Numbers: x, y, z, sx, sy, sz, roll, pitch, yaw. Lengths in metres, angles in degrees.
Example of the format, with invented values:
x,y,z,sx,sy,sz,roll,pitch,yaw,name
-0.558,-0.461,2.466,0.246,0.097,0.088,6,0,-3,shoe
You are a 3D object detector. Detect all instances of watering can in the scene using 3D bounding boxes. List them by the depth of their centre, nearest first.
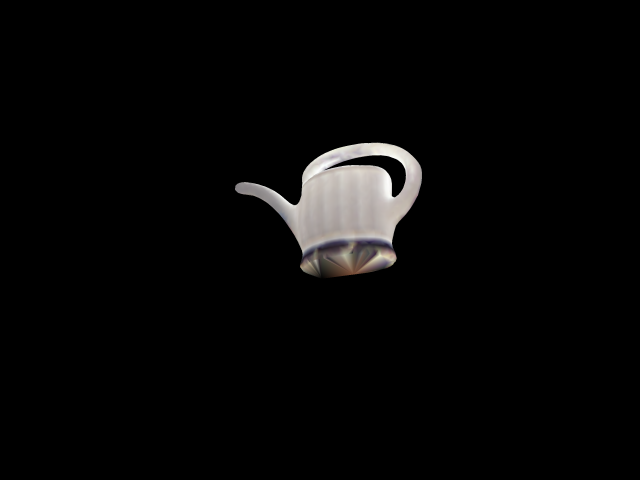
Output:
x,y,z,sx,sy,sz,roll,pitch,yaw,name
0.003,-0.043,0.850,0.346,0.228,0.102,-11,-26,25,watering can
